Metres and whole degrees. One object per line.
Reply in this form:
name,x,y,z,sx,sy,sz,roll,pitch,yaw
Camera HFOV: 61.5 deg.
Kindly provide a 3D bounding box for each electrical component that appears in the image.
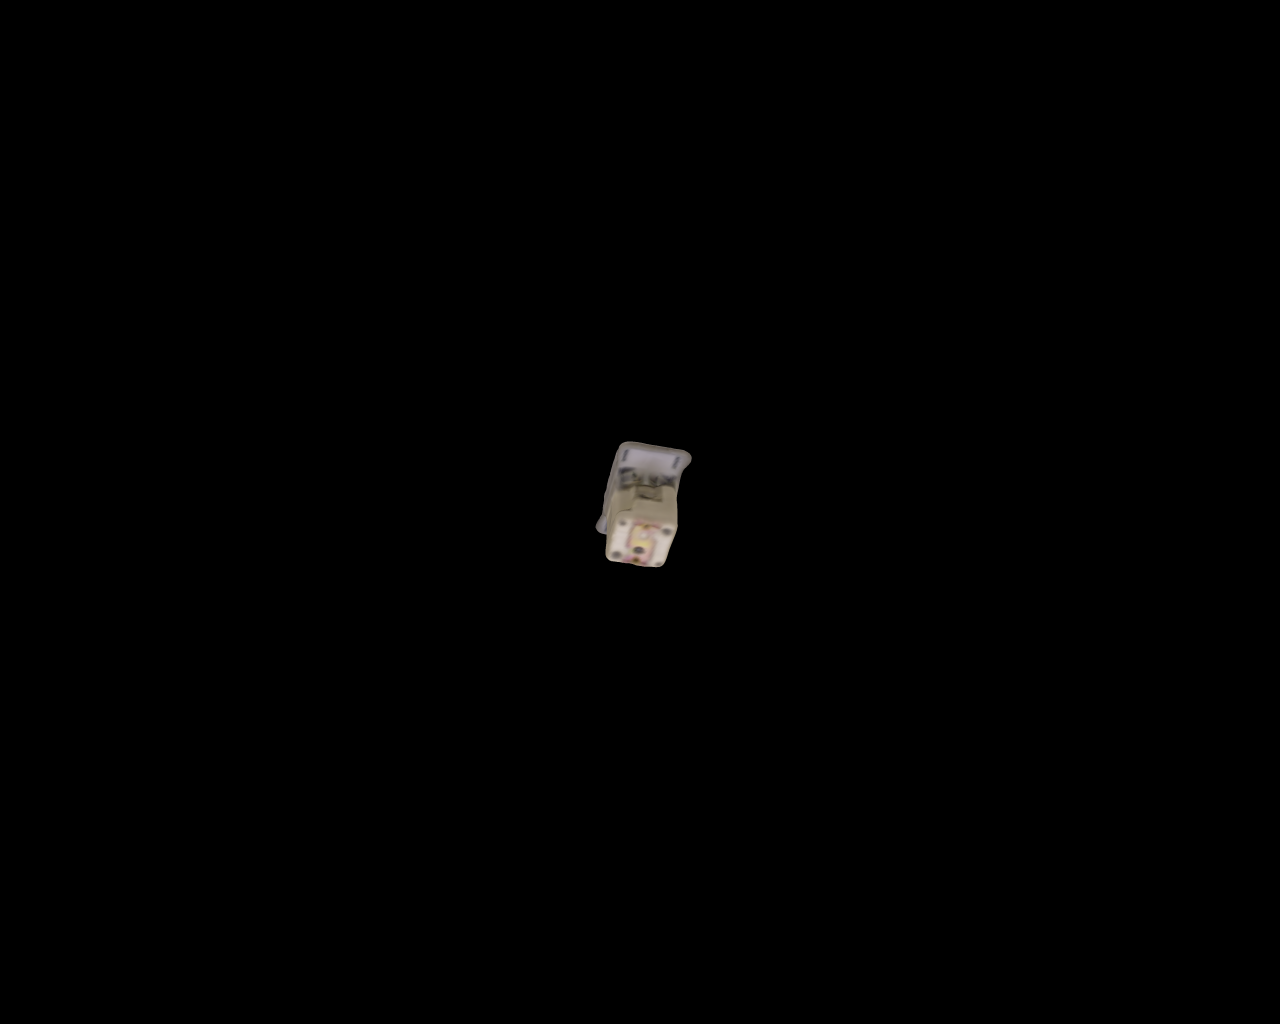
electrical component,0.001,-0.003,0.650,0.042,0.064,0.080,8,-43,-8
